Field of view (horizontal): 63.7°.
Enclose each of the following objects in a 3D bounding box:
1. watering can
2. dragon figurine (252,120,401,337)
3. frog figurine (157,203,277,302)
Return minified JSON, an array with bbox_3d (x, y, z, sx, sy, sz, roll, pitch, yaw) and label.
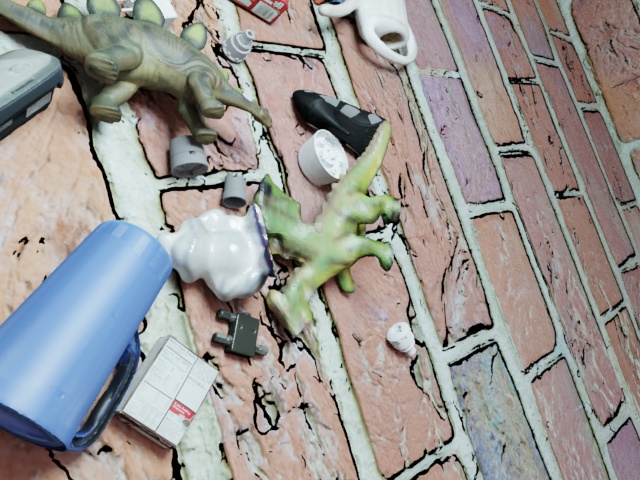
[{"bbox_3d":[0.115,-0.529,1.176,0.346,0.103,0.227,10,67,-46],"label":"watering can"},{"bbox_3d":[0.003,-0.044,0.868,0.242,0.121,0.415,15,73,-29],"label":"dragon figurine"},{"bbox_3d":[-0.152,0.024,0.749,0.160,0.122,0.137,-13,91,-7],"label":"frog figurine"}]
